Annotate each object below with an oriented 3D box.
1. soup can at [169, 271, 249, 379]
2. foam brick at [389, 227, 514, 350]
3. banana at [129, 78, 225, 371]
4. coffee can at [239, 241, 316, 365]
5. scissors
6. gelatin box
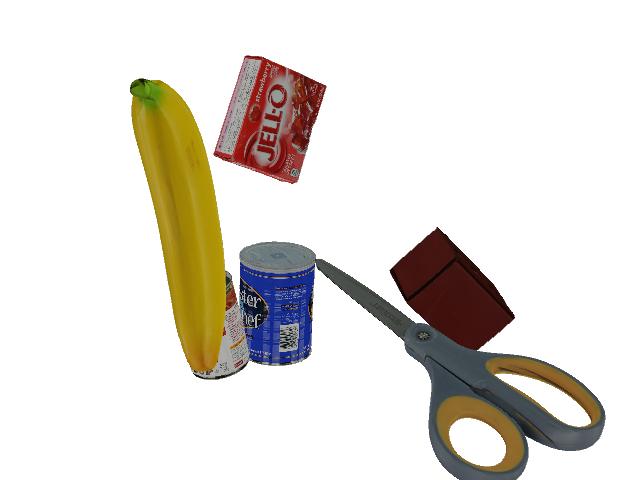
[{"bbox_3d":[-0.119,0.091,1.156,0.068,0.102,0.068,-9,25,4],"label":"soup can"},{"bbox_3d":[0.100,0.041,0.814,0.078,0.051,0.053,43,11,-28],"label":"foam brick"},{"bbox_3d":[-0.086,-0.016,0.638,0.037,0.198,0.069,-1,32,15],"label":"banana"},{"bbox_3d":[-0.060,0.084,1.445,0.103,0.140,0.103,2,20,-1],"label":"coffee can"},{"bbox_3d":[0.051,0.069,0.571,0.202,0.016,0.096,23,44,31],"label":"scissors"},{"bbox_3d":[-0.041,-0.099,0.885,0.073,0.089,0.030,17,0,-42],"label":"gelatin box"}]
